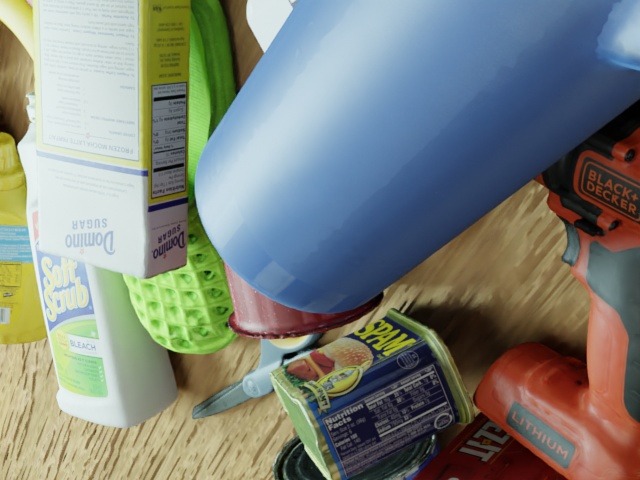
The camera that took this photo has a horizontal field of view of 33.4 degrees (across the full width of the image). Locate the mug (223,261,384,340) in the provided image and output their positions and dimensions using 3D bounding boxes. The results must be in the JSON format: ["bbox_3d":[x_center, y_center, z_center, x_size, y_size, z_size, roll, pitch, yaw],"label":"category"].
[{"bbox_3d":[-0.004,0.001,0.610,0.117,0.093,0.081,-7,105,14],"label":"mug"}]

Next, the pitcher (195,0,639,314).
[{"bbox_3d":[0.045,-0.079,0.429,0.145,0.149,0.243,45,134,-1],"label":"pitcher"}]

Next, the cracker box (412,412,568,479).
[{"bbox_3d":[0.094,0.215,0.576,0.072,0.163,0.214,9,119,38],"label":"cracker box"}]

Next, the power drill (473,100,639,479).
[{"bbox_3d":[0.120,0.017,0.506,0.185,0.057,0.188,37,139,41],"label":"power drill"}]

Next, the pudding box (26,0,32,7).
[{"bbox_3d":[-0.169,-0.201,0.677,0.090,0.039,0.114,49,137,11],"label":"pudding box"}]

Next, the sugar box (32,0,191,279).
[{"bbox_3d":[-0.123,-0.072,0.632,0.093,0.048,0.176,13,111,31],"label":"sugar box"}]

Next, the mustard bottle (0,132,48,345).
[{"bbox_3d":[-0.254,-0.002,0.842,0.096,0.058,0.192,10,129,-7],"label":"mustard bottle"}]

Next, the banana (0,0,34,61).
[{"bbox_3d":[-0.207,-0.145,0.734,0.198,0.037,0.070,38,101,15],"label":"banana"}]

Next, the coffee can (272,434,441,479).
[{"bbox_3d":[0.038,0.189,0.659,0.103,0.102,0.140,0,113,44],"label":"coffee can"}]

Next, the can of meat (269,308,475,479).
[{"bbox_3d":[0.025,0.086,0.595,0.057,0.084,0.102,67,170,-11],"label":"can of meat"}]

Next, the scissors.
[{"bbox_3d":[-0.045,0.082,0.741,0.202,0.016,0.096,-10,104,46],"label":"scissors"}]

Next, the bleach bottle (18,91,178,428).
[{"bbox_3d":[-0.177,0.012,0.793,0.103,0.067,0.251,6,115,42],"label":"bleach bottle"}]
